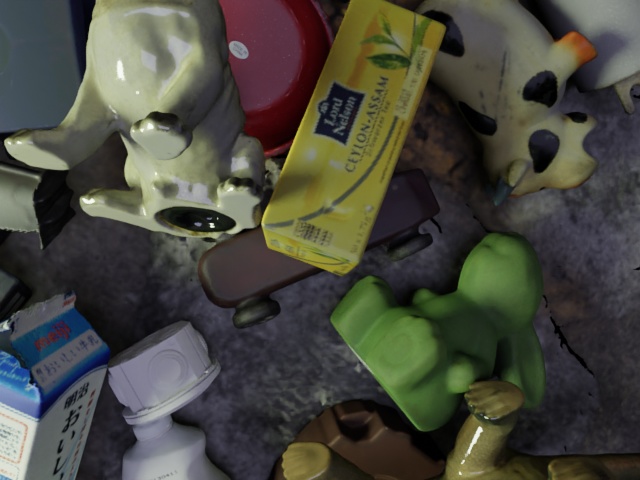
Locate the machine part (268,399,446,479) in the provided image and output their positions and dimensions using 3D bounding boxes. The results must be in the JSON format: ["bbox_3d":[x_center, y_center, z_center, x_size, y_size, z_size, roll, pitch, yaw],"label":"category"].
[{"bbox_3d":[0.039,0.237,0.483,0.179,0.056,0.179,-1,98,-10],"label":"machine part"}]

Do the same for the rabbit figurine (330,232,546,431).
[{"bbox_3d":[0.124,0.075,0.441,0.170,0.121,0.159,-40,109,-5],"label":"rabbit figurine"}]

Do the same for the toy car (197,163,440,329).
[{"bbox_3d":[-0.001,-0.001,0.441,0.202,0.053,0.089,-24,81,-7],"label":"toy car"}]

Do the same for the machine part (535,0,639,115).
[{"bbox_3d":[0.212,-0.212,0.435,0.079,0.079,0.243,-34,103,-4],"label":"machine part"}]

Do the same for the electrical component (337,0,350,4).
[{"bbox_3d":[0.027,-0.256,0.405,0.115,0.058,0.134,27,93,-11],"label":"electrical component"}]

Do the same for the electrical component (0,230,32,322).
[{"bbox_3d":[-0.243,0.035,0.390,0.048,0.075,0.119,35,64,-10],"label":"electrical component"}]

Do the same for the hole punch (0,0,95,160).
[{"bbox_3d":[-0.198,-0.128,0.370,0.116,0.092,0.142,-6,103,-6],"label":"hole punch"}]

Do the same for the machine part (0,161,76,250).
[{"bbox_3d":[-0.237,-0.040,0.358,0.139,0.039,0.084,17,113,-3],"label":"machine part"}]

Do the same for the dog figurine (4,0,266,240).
[{"bbox_3d":[-0.086,-0.110,0.342,0.121,0.172,0.190,2,68,7],"label":"dog figurine"}]

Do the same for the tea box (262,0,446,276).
[{"bbox_3d":[0.021,-0.067,0.377,0.068,0.098,0.169,20,79,0],"label":"tea box"}]

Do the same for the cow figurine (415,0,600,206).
[{"bbox_3d":[0.146,-0.115,0.429,0.195,0.085,0.127,43,108,-5],"label":"cow figurine"}]

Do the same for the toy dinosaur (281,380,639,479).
[{"bbox_3d":[0.126,0.204,0.395,0.472,0.105,0.198,-7,126,-8],"label":"toy dinosaur"}]
